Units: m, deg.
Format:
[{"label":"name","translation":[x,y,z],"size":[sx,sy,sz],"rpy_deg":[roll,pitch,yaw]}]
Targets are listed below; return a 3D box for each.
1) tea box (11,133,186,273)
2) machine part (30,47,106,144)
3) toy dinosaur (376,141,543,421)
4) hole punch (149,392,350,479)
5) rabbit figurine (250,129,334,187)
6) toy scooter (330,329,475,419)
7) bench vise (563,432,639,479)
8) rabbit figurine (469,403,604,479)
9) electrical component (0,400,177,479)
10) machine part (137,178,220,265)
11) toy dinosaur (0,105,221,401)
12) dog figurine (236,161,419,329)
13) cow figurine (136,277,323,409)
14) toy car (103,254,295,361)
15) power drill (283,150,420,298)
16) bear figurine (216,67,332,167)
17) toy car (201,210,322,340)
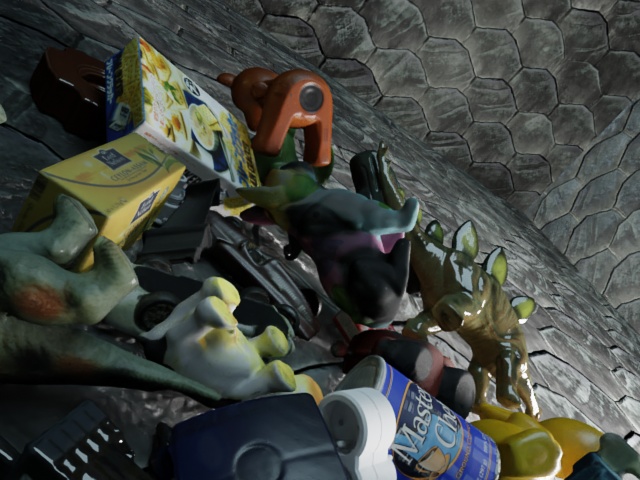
[{"label":"tea box","translation":[-0.203,-0.031,0.505],"size":[0.068,0.098,0.170],"rpy_deg":[36,23,-6]},{"label":"machine part","translation":[-0.298,-0.193,0.732],"size":[0.179,0.056,0.179],"rpy_deg":[32,22,-15]},{"label":"toy dinosaur","translation":[0.197,0.078,0.761],"size":[0.471,0.105,0.198],"rpy_deg":[54,45,-12]},{"label":"hole punch","translation":[-0.045,0.171,0.371],"size":[0.115,0.092,0.142],"rpy_deg":[15,35,-39]},{"label":"rabbit figurine","translation":[-0.045,-0.105,0.870],"size":[0.170,0.159,0.121],"rpy_deg":[51,9,-11]},{"label":"toy scooter","translation":[0.089,0.151,0.620],"size":[0.135,0.075,0.183],"rpy_deg":[1,-29,41]},{"label":"bench vise","translation":[0.119,0.219,0.354],"size":[0.129,0.240,0.223],"rpy_deg":[47,7,30]},{"label":"rabbit figurine","translation":[0.238,0.247,0.602],"size":[0.173,0.121,0.162],"rpy_deg":[-7,-3,-19]},{"label":"electrical component","translation":[-0.149,0.132,0.300],"size":[0.119,0.074,0.048],"rpy_deg":[38,22,4]},{"label":"machine part","translation":[-0.144,-0.017,0.578],"size":[0.139,0.084,0.039],"rpy_deg":[-75,149,-53]},{"label":"toy dinosaur","translation":[-0.252,0.000,0.326],"size":[0.404,0.192,0.131],"rpy_deg":[52,-15,-2]},{"label":"dog figurine","translation":[-0.001,-0.002,0.656],"size":[0.219,0.191,0.108],"rpy_deg":[12,-22,3]},{"label":"cow figurine","translation":[-0.070,0.117,0.453],"size":[0.167,0.098,0.068],"rpy_deg":[50,10,-24]},{"label":"toy car","translation":[-0.109,0.070,0.513],"size":[0.201,0.056,0.074],"rpy_deg":[23,19,-36]},{"label":"power drill","translation":[0.049,-0.018,0.786],"size":[0.207,0.086,0.232],"rpy_deg":[-7,78,-20]},{"label":"bear figurine","translation":[-0.071,-0.181,0.759],"size":[0.120,0.131,0.196],"rpy_deg":[6,6,-38]},{"label":"toy car","translation":[-0.074,0.037,0.641],"size":[0.202,0.053,0.089],"rpy_deg":[42,18,11]}]
